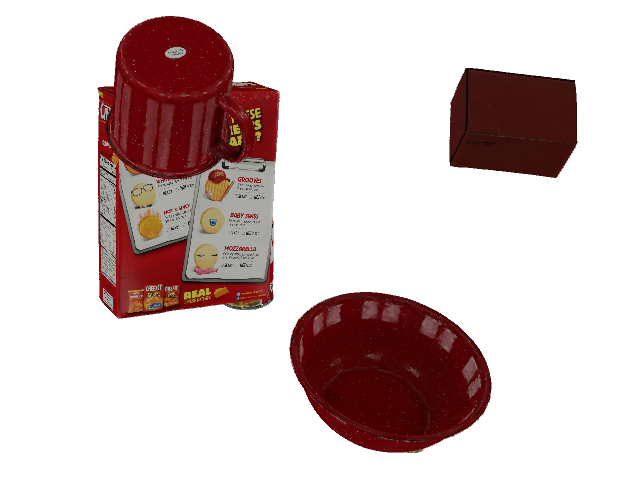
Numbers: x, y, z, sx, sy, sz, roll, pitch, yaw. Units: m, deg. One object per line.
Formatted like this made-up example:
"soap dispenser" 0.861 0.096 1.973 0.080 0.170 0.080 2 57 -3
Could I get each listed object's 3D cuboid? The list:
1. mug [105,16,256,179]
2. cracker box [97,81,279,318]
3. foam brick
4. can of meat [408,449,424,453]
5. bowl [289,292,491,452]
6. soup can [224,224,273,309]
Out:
"mug" -0.096 -0.098 0.759 0.117 0.093 0.082 35 -34 12
"cracker box" -0.130 -0.043 1.035 0.163 0.214 0.072 -7 19 -29
"foam brick" 0.132 -0.080 0.733 0.078 0.051 0.053 7 -23 -4
"can of meat" 0.107 0.178 1.206 0.057 0.084 0.102 14 25 16
"bowl" 0.050 0.114 0.845 0.162 0.055 0.162 9 37 -7
"soup can" -0.090 0.023 1.280 0.068 0.102 0.068 1 25 -1
